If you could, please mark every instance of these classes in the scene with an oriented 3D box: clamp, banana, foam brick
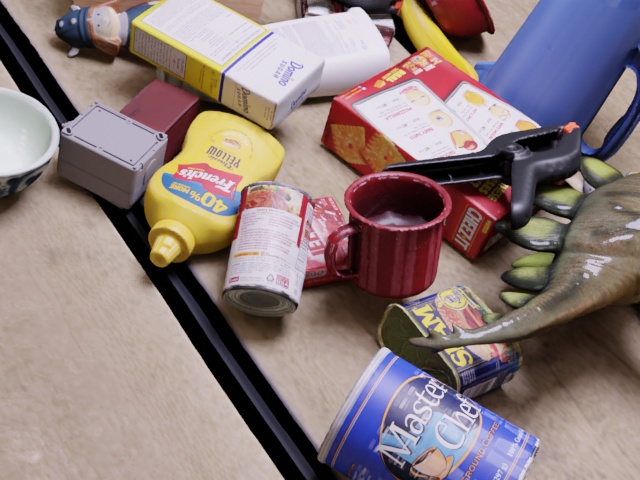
[{"bbox_3d":[0.014,-0.295,1.236,0.171,0.039,0.120,18,43,0],"label":"clamp"},{"bbox_3d":[0.136,-0.225,1.249,0.037,0.069,0.198,-35,54,8],"label":"banana"},{"bbox_3d":[-0.161,-0.112,1.048,0.053,0.051,0.078,25,43,10],"label":"foam brick"},{"bbox_3d":[0.171,-0.071,1.007,0.165,0.036,0.209,17,33,37],"label":"clamp"}]

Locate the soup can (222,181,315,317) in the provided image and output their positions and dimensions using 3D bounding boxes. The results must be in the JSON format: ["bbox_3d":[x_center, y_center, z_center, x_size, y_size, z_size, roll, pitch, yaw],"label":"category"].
[{"bbox_3d":[-0.044,0.009,0.934,0.068,0.069,0.102,12,67,-7],"label":"soup can"}]

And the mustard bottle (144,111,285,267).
[{"bbox_3d":[-0.109,-0.041,0.991,0.096,0.058,0.191,27,45,1],"label":"mustard bottle"}]

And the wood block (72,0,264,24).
[{"bbox_3d":[-0.170,-0.291,1.195,0.206,0.090,0.091,4,46,-14],"label":"wood block"}]

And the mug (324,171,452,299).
[{"bbox_3d":[0.056,0.001,0.933,0.117,0.081,0.093,-20,41,-27],"label":"mug"}]

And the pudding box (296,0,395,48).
[{"bbox_3d":[0.029,-0.275,1.281,0.113,0.039,0.090,8,44,-13],"label":"pudding box"}]

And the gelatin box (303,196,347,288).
[{"bbox_3d":[-0.007,0.001,1.003,0.073,0.030,0.089,-8,50,-25],"label":"gelatin box"}]

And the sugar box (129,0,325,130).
[{"bbox_3d":[-0.093,-0.184,1.070,0.176,0.048,0.093,33,50,13],"label":"sugar box"}]

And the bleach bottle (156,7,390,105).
[{"bbox_3d":[-0.055,-0.197,1.161,0.250,0.068,0.103,-9,50,-23],"label":"bleach bottle"}]

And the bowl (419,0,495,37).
[{"bbox_3d":[0.147,-0.305,1.299,0.055,0.162,0.162,-33,55,5],"label":"bowl"}]

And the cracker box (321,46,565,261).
[{"bbox_3d":[0.134,-0.095,1.115,0.214,0.072,0.163,40,49,20],"label":"cracker box"}]

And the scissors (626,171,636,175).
[{"bbox_3d":[0.373,-0.036,1.133,0.096,0.016,0.201,13,24,10],"label":"scissors"}]

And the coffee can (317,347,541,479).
[{"bbox_3d":[0.083,0.162,0.822,0.140,0.103,0.102,30,45,12],"label":"coffee can"}]

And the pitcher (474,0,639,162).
[{"bbox_3d":[0.284,-0.204,1.148,0.149,0.243,0.145,13,45,-17],"label":"pitcher"}]

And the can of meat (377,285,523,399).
[{"bbox_3d":[0.115,0.093,0.935,0.083,0.057,0.102,-16,54,-34],"label":"can of meat"}]
